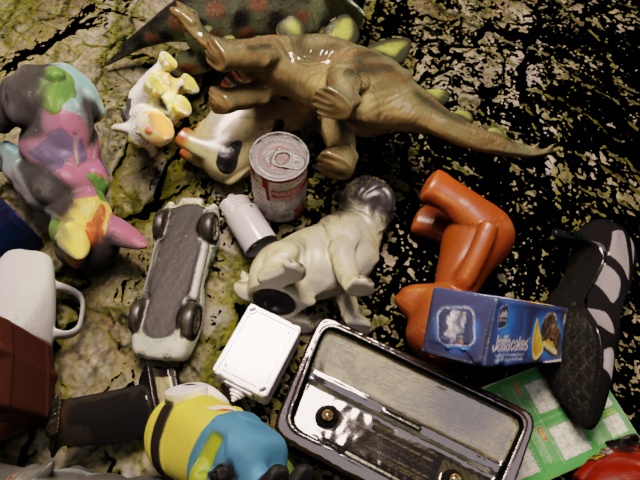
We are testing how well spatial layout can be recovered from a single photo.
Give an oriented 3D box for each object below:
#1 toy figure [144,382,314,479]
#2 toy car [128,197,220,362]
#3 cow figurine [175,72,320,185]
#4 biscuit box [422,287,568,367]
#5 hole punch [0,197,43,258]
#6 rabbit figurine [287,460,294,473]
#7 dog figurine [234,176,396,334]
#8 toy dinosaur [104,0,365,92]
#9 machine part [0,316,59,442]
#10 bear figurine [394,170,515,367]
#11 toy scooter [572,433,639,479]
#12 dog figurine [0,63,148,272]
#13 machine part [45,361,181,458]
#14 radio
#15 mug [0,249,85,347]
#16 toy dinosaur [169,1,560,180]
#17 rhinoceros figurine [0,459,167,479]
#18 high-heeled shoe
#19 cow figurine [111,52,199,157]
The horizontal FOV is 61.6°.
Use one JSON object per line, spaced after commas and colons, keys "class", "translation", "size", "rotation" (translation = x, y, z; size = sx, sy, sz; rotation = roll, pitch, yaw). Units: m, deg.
{"class": "toy figure", "translation": [-0.090, 0.184, 0.467], "size": [0.180, 0.082, 0.089], "rotation": [16, 56, 46]}
{"class": "toy car", "translation": [-0.163, 0.039, 0.617], "size": [0.074, 0.056, 0.202], "rotation": [3, 61, 5]}
{"class": "cow figurine", "translation": [-0.080, -0.154, 0.698], "size": [0.127, 0.085, 0.195], "rotation": [37, 74, -4]}
{"class": "biscuit box", "translation": [0.176, 0.084, 0.516], "size": [0.063, 0.202, 0.059], "rotation": [9, 88, 41]}
{"class": "hole punch", "translation": [-0.390, -0.001, 0.595], "size": [0.092, 0.115, 0.142], "rotation": [38, 67, 6]}
{"class": "rabbit figurine", "translation": [-0.038, 0.276, 0.466], "size": [0.170, 0.121, 0.159], "rotation": [5, 57, 0]}
{"class": "dog figurine", "translation": [0.000, 0.001, 0.634], "size": [0.172, 0.121, 0.191], "rotation": [11, 49, -1]}
{"class": "toy dinosaur", "translation": [-0.100, -0.296, 0.716], "size": [0.405, 0.192, 0.131], "rotation": [-8, 62, -9]}
{"class": "machine part", "translation": [-0.358, 0.138, 0.472], "size": [0.201, 0.201, 0.087], "rotation": [-11, 67, -9]}
{"class": "bear figurine", "translation": [0.132, 0.042, 0.601], "size": [0.132, 0.120, 0.196], "rotation": [31, 71, 16]}
{"class": "toy scooter", "translation": [0.345, 0.252, 0.526], "size": [0.184, 0.075, 0.135], "rotation": [32, 66, 9]}
{"class": "dog figurine", "translation": [-0.276, -0.072, 0.605], "size": [0.108, 0.191, 0.219], "rotation": [-12, 49, -47]}
{"class": "machine part", "translation": [-0.197, 0.169, 0.534], "size": [0.139, 0.039, 0.084], "rotation": [-2, 65, -40]}
{"class": "radio", "translation": [0.076, 0.187, 0.536], "size": [0.230, 0.073, 0.131], "rotation": [23, 66, 14]}
{"class": "mug", "translation": [-0.314, 0.065, 0.583], "size": [0.109, 0.080, 0.107], "rotation": [2, 58, -15]}
{"class": "toy dinosaur", "translation": [0.041, -0.171, 0.611], "size": [0.472, 0.105, 0.198], "rotation": [29, 51, 7]}
{"class": "rhinoceros figurine", "translation": [-0.232, 0.238, 0.480], "size": [0.190, 0.112, 0.073], "rotation": [11, 64, -7]}
{"class": "high-heeled shoe", "translation": [0.324, 0.089, 0.619], "size": [0.145, 0.086, 0.248], "rotation": [13, 69, -27]}
{"class": "cow figurine", "translation": [-0.215, -0.159, 0.675], "size": [0.098, 0.068, 0.167], "rotation": [-32, 34, 24]}
